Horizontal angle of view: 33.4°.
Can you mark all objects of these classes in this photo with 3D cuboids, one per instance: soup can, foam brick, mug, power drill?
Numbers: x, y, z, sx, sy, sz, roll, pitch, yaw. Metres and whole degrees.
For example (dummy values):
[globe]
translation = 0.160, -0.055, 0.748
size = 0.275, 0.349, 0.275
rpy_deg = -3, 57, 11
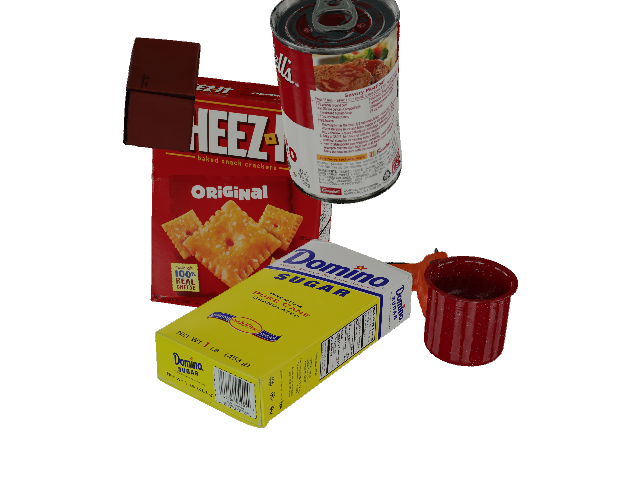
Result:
[soup can]
translation = 0.011, -0.080, 0.586
size = 0.068, 0.102, 0.068
rpy_deg = -3, 42, 3
[foam brick]
translation = -0.122, -0.114, 0.822
size = 0.053, 0.051, 0.078
rpy_deg = 6, 40, -6
[mug]
translation = 0.145, 0.067, 1.081
size = 0.093, 0.081, 0.117
rpy_deg = -3, 28, -10
[power drill]
translation = 0.055, 0.062, 1.233
size = 0.188, 0.057, 0.184
rpy_deg = 1, 28, 6

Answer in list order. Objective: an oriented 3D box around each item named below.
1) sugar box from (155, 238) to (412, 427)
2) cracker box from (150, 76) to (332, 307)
[sugar box]
translation = -0.021, 0.058, 0.745
size = 0.093, 0.048, 0.175
rpy_deg = 21, 36, 31
[cracker box]
translation = -0.074, -0.038, 1.009
size = 0.164, 0.214, 0.072
rpy_deg = 8, 22, 10
